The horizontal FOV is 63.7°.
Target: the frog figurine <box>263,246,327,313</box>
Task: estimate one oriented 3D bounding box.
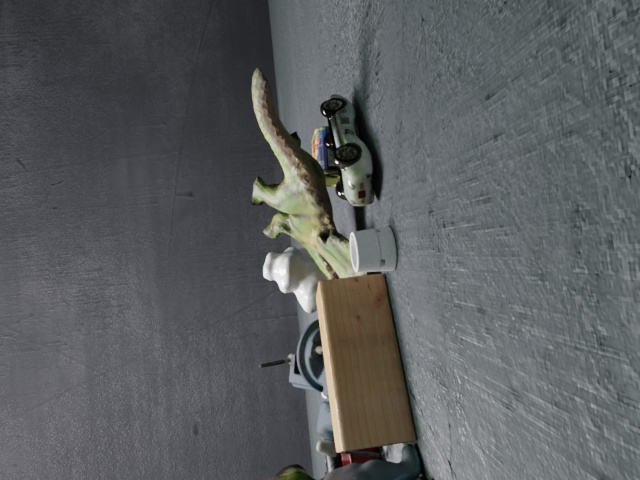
[{"bbox_3d":[-0.026,0.076,0.986,0.120,0.159,0.140,93,169,-59],"label":"frog figurine"}]

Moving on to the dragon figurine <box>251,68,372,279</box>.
[{"bbox_3d":[0.002,-0.039,0.767,0.246,0.123,0.401,43,162,30],"label":"dragon figurine"}]
